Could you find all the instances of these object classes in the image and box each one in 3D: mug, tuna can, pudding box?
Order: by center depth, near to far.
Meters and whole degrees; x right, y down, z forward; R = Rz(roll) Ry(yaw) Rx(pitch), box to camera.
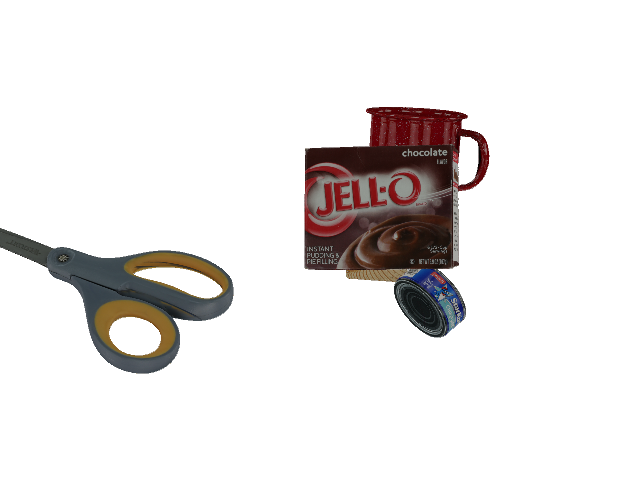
[{"bbox_3d":[0.045,-0.023,0.783,0.113,0.090,0.039,-1,-2,13],"label":"pudding box"},{"bbox_3d":[0.097,-0.076,0.975,0.117,0.081,0.093,8,13,21],"label":"mug"},{"bbox_3d":[0.125,0.070,1.235,0.033,0.086,0.086,-37,17,-24],"label":"tuna can"}]

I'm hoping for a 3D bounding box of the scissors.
[{"bbox_3d":[-0.153,0.029,0.638,0.202,0.016,0.096,8,46,9],"label":"scissors"}]

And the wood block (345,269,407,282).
[{"bbox_3d":[0.089,-0.024,1.624,0.091,0.090,0.206,4,25,2],"label":"wood block"}]
